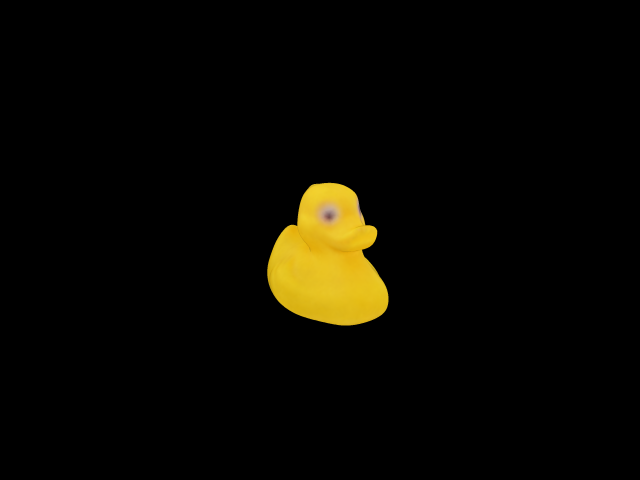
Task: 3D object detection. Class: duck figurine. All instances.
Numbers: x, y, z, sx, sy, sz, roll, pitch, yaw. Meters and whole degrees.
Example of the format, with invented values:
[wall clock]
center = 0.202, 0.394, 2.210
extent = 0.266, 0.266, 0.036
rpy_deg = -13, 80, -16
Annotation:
[duck figurine]
center = 0.004, 0.001, 0.400
extent = 0.078, 0.086, 0.104
rpy_deg = -14, 24, -33
